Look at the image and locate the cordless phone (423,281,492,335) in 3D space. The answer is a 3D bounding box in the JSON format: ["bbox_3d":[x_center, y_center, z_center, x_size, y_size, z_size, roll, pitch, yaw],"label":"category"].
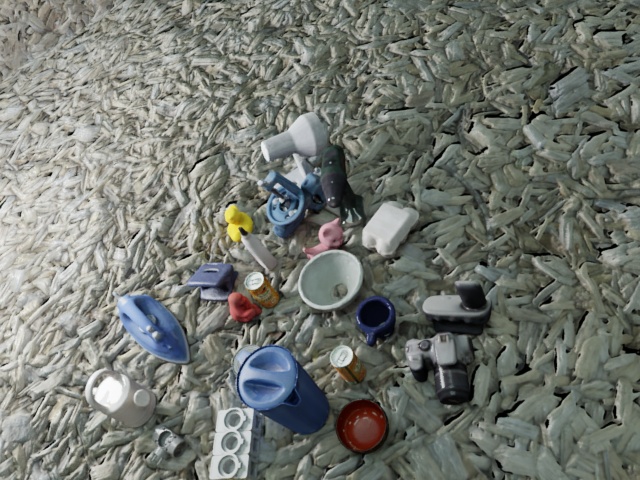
[{"bbox_3d":[0.289,0.126,1.233,0.147,0.185,0.094,-4,57,21],"label":"cordless phone"}]

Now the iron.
[{"bbox_3d":[-0.445,0.224,1.499,0.257,0.142,0.119,32,74,35],"label":"iron"}]

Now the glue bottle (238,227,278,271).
[{"bbox_3d":[-0.174,0.014,1.509,0.077,0.174,0.037,33,75,36],"label":"glue bottle"}]

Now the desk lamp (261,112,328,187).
[{"bbox_3d":[-0.063,-0.231,1.603,0.203,0.214,0.117,-33,51,-1],"label":"desk lamp"}]

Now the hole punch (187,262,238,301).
[{"bbox_3d":[-0.291,0.103,1.550,0.108,0.091,0.101,-1,58,22],"label":"hole punch"}]

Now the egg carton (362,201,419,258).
[{"bbox_3d":[0.178,-0.029,1.458,0.107,0.070,0.150,26,71,34],"label":"egg carton"}]

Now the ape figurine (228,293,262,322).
[{"bbox_3d":[-0.203,0.167,1.469,0.076,0.092,0.077,-24,52,6],"label":"ape figurine"}]

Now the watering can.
[{"bbox_3d":[-0.483,0.374,1.380,0.172,0.195,0.101,-18,53,11],"label":"watering can"}]

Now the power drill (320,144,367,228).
[{"bbox_3d":[0.057,-0.126,1.485,0.075,0.209,0.229,-16,53,13],"label":"power drill"}]

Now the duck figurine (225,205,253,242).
[{"bbox_3d":[-0.240,-0.053,1.637,0.077,0.086,0.104,-18,53,11],"label":"duck figurine"}]

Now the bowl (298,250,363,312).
[{"bbox_3d":[0.035,0.112,1.419,0.167,0.075,0.167,-11,54,16],"label":"bowl"}]

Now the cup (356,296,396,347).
[{"bbox_3d":[0.134,0.199,1.306,0.091,0.095,0.118,0,58,23],"label":"cup"}]

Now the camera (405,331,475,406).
[{"bbox_3d":[0.255,0.271,1.203,0.143,0.101,0.137,-11,54,15],"label":"camera"}]

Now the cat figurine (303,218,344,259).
[{"bbox_3d":[0.014,0.005,1.472,0.128,0.118,0.067,-32,51,0],"label":"cat figurine"}]

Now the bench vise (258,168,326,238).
[{"bbox_3d":[-0.082,-0.134,1.541,0.121,0.220,0.207,16,65,30],"label":"bench vise"}]
